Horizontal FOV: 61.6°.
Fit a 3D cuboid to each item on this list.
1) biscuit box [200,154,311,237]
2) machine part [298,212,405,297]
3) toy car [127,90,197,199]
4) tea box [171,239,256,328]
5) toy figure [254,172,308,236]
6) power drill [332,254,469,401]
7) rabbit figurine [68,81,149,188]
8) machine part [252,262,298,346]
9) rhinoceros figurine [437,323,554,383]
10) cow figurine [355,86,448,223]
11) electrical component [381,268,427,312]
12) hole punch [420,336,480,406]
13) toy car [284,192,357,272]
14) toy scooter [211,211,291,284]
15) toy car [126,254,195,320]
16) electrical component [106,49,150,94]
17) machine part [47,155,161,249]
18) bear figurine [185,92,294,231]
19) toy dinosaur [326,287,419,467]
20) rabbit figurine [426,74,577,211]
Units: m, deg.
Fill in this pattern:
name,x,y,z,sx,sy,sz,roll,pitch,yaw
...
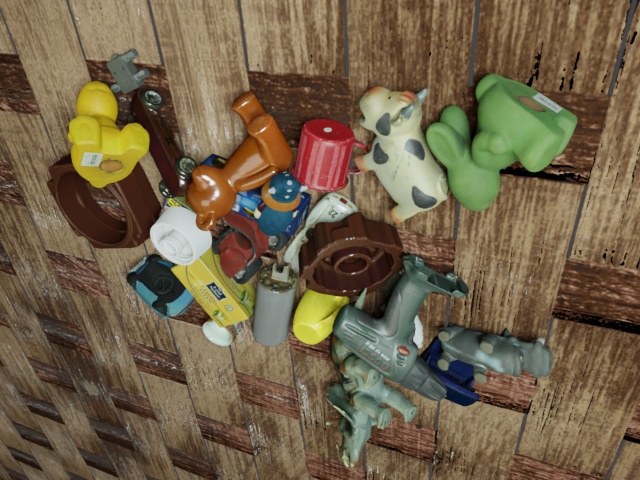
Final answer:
name,x,y,z,sx,sy,sz,roll,pitch,yaw
biscuit box,-0.119,-0.080,0.940,0.203,0.063,0.059,24,131,9
machine part,0.051,0.029,0.890,0.179,0.056,0.179,-6,143,-4
toy car,-0.273,-0.168,0.934,0.089,0.053,0.202,-39,75,47
tea box,-0.213,0.092,1.113,0.098,0.068,0.169,-24,109,39
toy figure,-0.064,-0.059,0.828,0.058,0.064,0.154,51,151,14
power drill,0.153,0.139,0.873,0.232,0.086,0.207,29,115,-4
rabbit figurine,-0.375,-0.188,0.933,0.162,0.122,0.173,-50,54,55
machine part,-0.093,0.133,1.074,0.079,0.079,0.243,22,133,11
rhinoceros figurine,0.289,0.190,0.904,0.191,0.112,0.073,6,99,39
cow figurine,0.119,-0.129,0.767,0.127,0.085,0.194,-19,111,43
electrical component,0.144,0.088,0.941,0.078,0.045,0.102,46,131,-12
hole punch,0.234,0.257,0.995,0.142,0.092,0.115,25,135,4
toy car,-0.002,-0.003,0.940,0.073,0.056,0.201,34,132,0
toy scooter,-0.148,-0.004,1.004,0.135,0.075,0.184,42,129,-7
toy car,-0.339,0.111,1.173,0.162,0.109,0.102,30,150,16
electrical component,-0.336,-0.287,0.924,0.094,0.021,0.063,-12,118,35
machine part,-0.436,-0.082,1.087,0.201,0.087,0.201,-1,124,28
bear figurine,-0.145,-0.117,0.846,0.196,0.120,0.131,-31,136,1
toy dinosaur,0.074,0.247,1.050,0.192,0.131,0.404,12,118,48
rabbit figurine,0.216,-0.115,0.701,0.159,0.121,0.170,35,130,9
